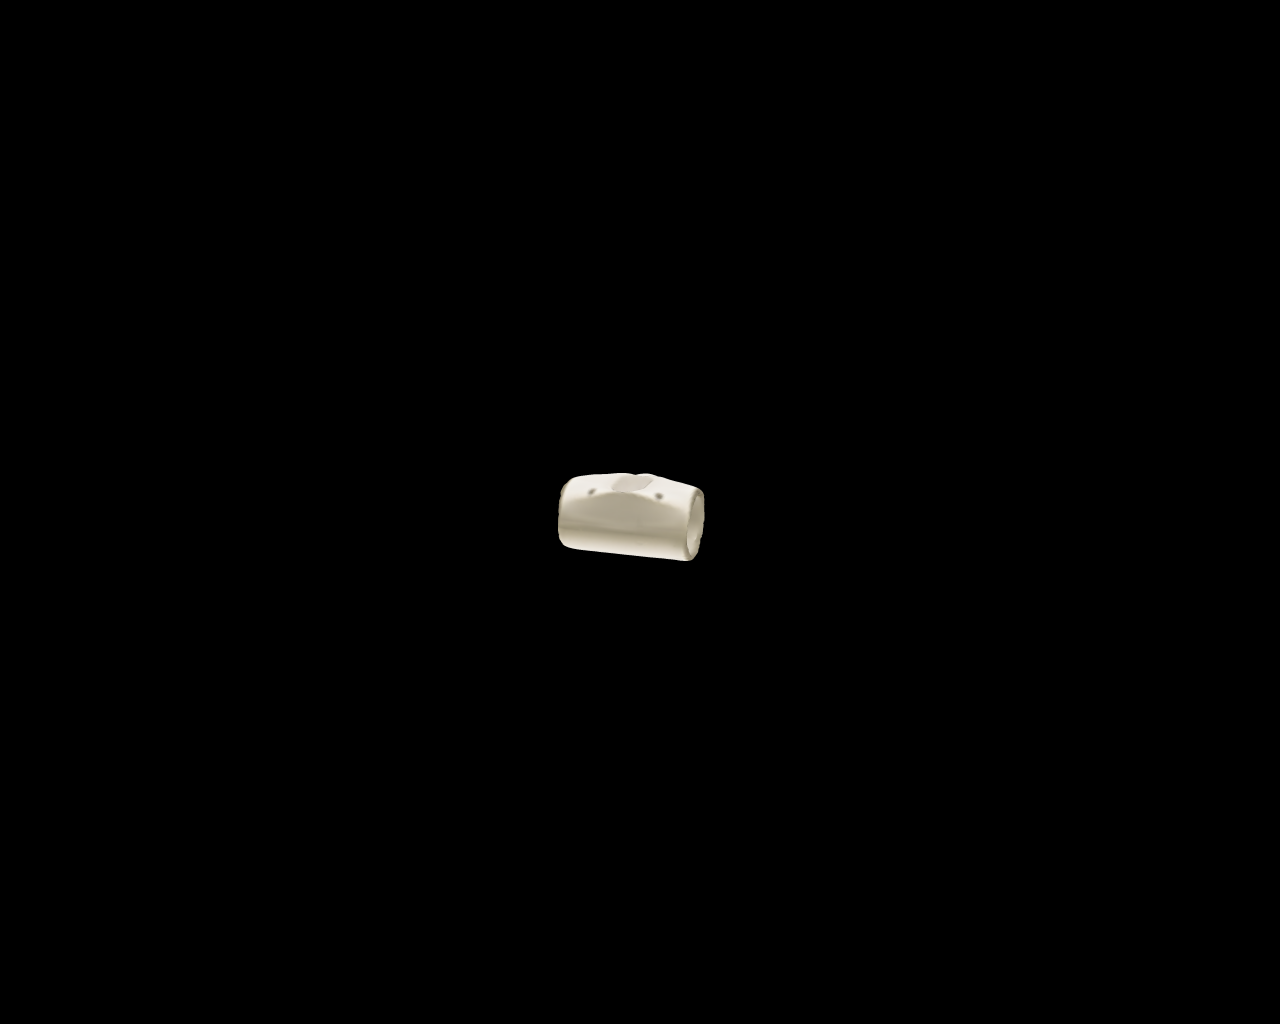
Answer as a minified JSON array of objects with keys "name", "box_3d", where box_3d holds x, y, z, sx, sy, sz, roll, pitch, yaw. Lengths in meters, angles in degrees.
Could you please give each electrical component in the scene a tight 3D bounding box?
[{"name":"electrical component","box_3d":[0.001,-0.003,0.650,0.077,0.043,0.079,6,20,16]}]
